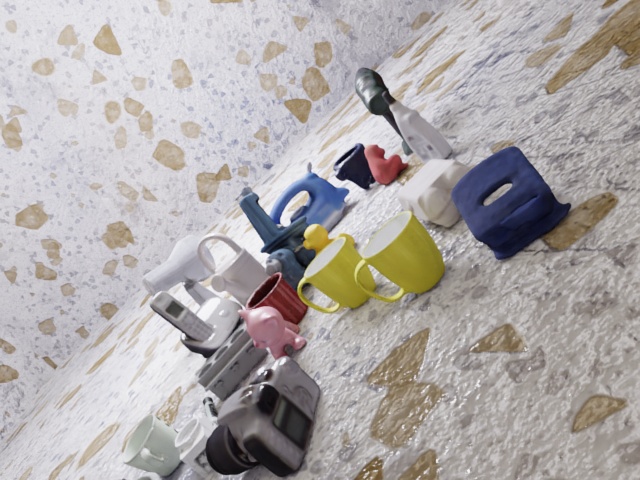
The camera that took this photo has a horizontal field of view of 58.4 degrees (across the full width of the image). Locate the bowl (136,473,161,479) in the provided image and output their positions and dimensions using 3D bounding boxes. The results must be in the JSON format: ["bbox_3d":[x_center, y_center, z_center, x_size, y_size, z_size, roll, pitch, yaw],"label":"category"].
[{"bbox_3d":[-0.250,0.405,0.766,0.167,0.075,0.167,-41,16,14],"label":"bowl"}]

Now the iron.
[{"bbox_3d":[-0.056,-0.055,1.351,0.258,0.141,0.118,-47,15,-8],"label":"iron"}]

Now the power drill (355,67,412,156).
[{"bbox_3d":[0.157,-0.302,1.320,0.075,0.208,0.229,-40,16,16],"label":"power drill"}]

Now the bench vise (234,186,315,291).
[{"bbox_3d":[-0.085,-0.013,1.164,0.121,0.220,0.207,-43,15,6],"label":"bench vise"}]

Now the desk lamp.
[{"bbox_3d":[-0.324,0.122,1.441,0.117,0.214,0.203,-22,27,54],"label":"desk lamp"}]

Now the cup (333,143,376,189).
[{"bbox_3d":[0.087,-0.158,1.340,0.091,0.095,0.118,-27,23,47],"label":"cup"}]

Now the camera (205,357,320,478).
[{"bbox_3d":[-0.086,0.234,0.742,0.136,0.101,0.143,-36,17,28],"label":"camera"}]

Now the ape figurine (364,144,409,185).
[{"bbox_3d":[0.136,-0.173,1.259,0.076,0.092,0.077,-45,15,-3],"label":"ape figurine"}]

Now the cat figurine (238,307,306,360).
[{"bbox_3d":[-0.086,0.144,0.946,0.067,0.118,0.127,-46,15,-5],"label":"cat figurine"}]

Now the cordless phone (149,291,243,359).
[{"bbox_3d":[-0.272,0.158,1.265,0.094,0.185,0.148,-32,20,38],"label":"cordless phone"}]

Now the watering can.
[{"bbox_3d":[-0.195,0.065,1.294,0.101,0.194,0.172,-44,15,2],"label":"watering can"}]

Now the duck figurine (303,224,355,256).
[{"bbox_3d":[0.010,0.004,1.128,0.104,0.086,0.077,-29,22,45],"label":"duck figurine"}]

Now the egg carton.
[{"bbox_3d":[0.186,-0.075,0.910,0.107,0.069,0.150,-45,15,-3],"label":"egg carton"}]

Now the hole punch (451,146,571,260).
[{"bbox_3d":[0.226,-0.048,0.694,0.108,0.091,0.101,-39,16,19],"label":"hole punch"}]

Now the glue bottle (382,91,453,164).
[{"bbox_3d":[0.181,-0.223,1.117,0.037,0.173,0.078,-50,16,-18],"label":"glue bottle"}]
